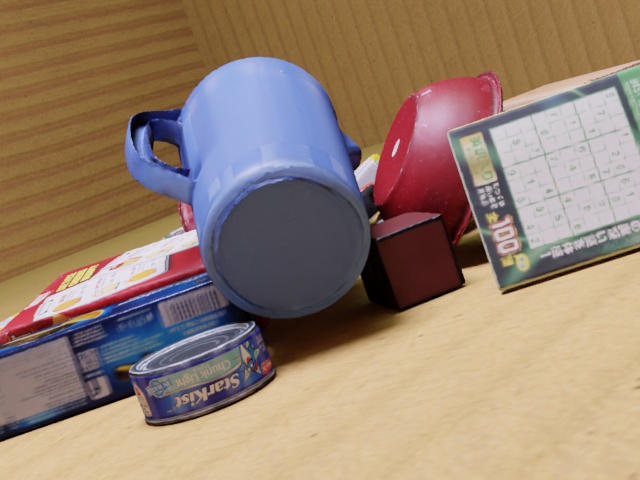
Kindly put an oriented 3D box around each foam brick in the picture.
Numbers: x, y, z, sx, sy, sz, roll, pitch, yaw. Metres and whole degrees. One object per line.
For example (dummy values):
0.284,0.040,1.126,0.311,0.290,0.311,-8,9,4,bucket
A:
0.058,0.013,0.747,0.051,0.053,0.078,-22,6,-11,foam brick

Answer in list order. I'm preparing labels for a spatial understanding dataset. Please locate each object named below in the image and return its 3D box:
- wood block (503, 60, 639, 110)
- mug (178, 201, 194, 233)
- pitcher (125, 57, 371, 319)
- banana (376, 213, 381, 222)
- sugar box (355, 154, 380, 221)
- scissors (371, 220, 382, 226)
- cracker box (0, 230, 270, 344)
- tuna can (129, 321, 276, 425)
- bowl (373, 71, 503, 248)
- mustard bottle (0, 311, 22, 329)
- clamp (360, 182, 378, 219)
0.265,-0.120,1.111,0.090,0.090,0.206,-22,7,-14,wood block
-0.075,-0.017,1.019,0.082,0.093,0.117,-28,45,19,mug
-0.046,-0.042,0.765,0.149,0.145,0.243,-32,22,6,pitcher
0.143,-0.043,1.076,0.198,0.037,0.069,-16,-12,18,banana
0.045,-0.045,1.184,0.093,0.048,0.176,-50,5,9,sugar box
0.069,-0.005,1.022,0.202,0.016,0.096,-34,27,2,scissors
-0.138,0.051,0.899,0.214,0.072,0.164,-19,13,11,cracker box
-0.073,0.080,0.655,0.086,0.034,0.086,-20,6,2,tuna can
0.083,-0.062,0.827,0.055,0.162,0.162,17,0,-10,bowl
-0.341,0.123,0.990,0.191,0.058,0.096,-22,12,-27,mustard bottle
-0.007,0.001,1.031,0.171,0.039,0.120,-36,16,-6,clamp
